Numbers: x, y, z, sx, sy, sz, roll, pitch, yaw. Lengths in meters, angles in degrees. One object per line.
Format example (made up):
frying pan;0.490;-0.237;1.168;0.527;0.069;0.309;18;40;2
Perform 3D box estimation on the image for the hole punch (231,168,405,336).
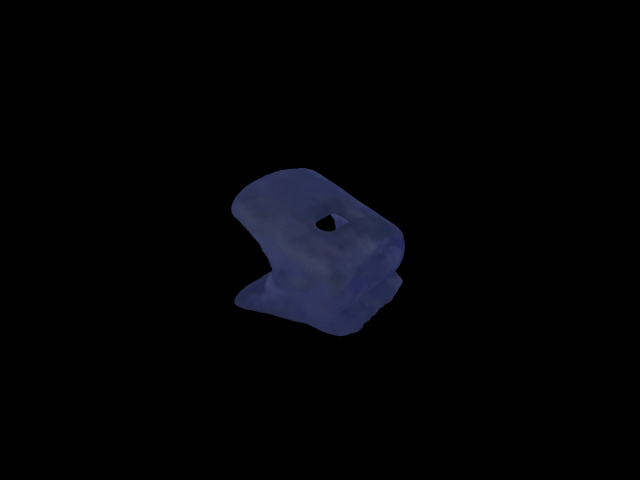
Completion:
hole punch;0.004;0.001;0.400;0.100;0.091;0.109;11;23;27
